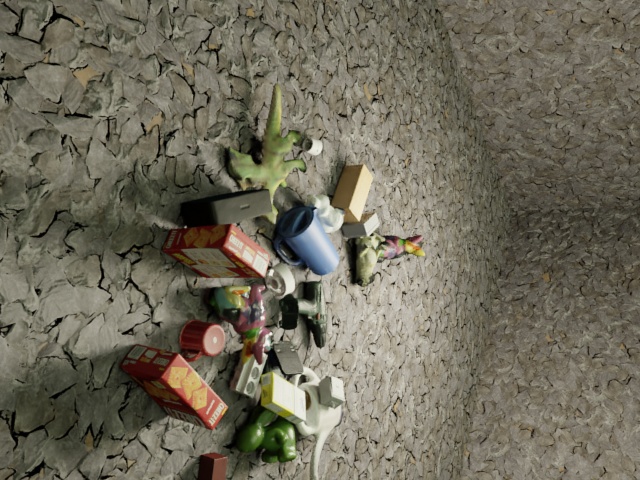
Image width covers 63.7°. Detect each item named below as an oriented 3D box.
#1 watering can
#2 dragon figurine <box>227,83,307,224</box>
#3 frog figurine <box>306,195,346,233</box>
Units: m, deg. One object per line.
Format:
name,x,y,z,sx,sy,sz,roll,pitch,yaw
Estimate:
watering can,-0.006,0.585,1.667,0.103,0.353,0.223,-26,-23,32
dragon figurine,-0.171,-0.251,1.538,0.122,0.407,0.245,-3,13,43
frog figurine,0.005,-0.087,1.730,0.138,0.122,0.158,31,3,18
